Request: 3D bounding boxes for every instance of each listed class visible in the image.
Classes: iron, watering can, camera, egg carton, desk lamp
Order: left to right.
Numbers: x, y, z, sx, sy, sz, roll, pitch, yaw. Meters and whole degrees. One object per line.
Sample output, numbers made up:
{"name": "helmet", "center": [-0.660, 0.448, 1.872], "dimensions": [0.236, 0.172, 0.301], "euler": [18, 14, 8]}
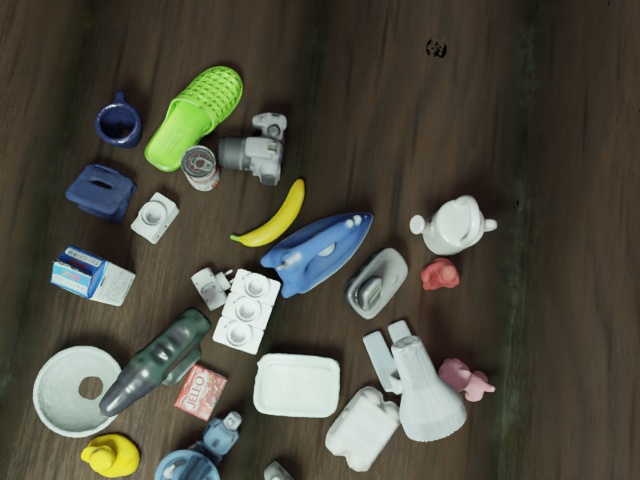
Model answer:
{"name": "camera", "center": [-0.142, -0.198, 1.196], "dimensions": [0.137, 0.100, 0.143], "euler": [6, 79, -3]}
{"name": "iron", "center": [0.011, 0.004, 1.151], "dimensions": [0.258, 0.141, 0.118], "euler": [-34, 84, -10]}
{"name": "egg carton", "center": [0.086, 0.370, 1.127], "dimensions": [0.107, 0.069, 0.150], "euler": [37, 79, 3]}
{"name": "desk lamp", "center": [0.173, 0.259, 1.081], "dimensions": [0.118, 0.213, 0.203], "euler": [-23, 82, -8]}
{"name": "watering can", "center": [0.271, -0.028, 1.151], "dimensions": [0.173, 0.194, 0.101], "euler": [-24, 82, -8]}

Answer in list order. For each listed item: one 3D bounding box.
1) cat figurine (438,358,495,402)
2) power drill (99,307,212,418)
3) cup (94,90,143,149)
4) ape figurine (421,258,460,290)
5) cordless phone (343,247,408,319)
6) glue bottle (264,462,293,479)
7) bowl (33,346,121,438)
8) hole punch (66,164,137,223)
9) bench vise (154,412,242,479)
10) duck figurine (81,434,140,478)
{"name": "cat figurine", "center": [0.283, 0.276, 1.135], "dimensions": [0.128, 0.117, 0.067], "euler": [21, 79, 0]}
{"name": "power drill", "center": [-0.288, 0.224, 1.052], "dimensions": [0.075, 0.208, 0.230], "euler": [41, 79, 4]}
{"name": "cup", "center": [-0.407, -0.240, 1.186], "dimensions": [0.091, 0.095, 0.118], "euler": [-1, 80, -4]}
{"name": "ape figurine", "center": [0.255, 0.071, 1.184], "dimensions": [0.078, 0.092, 0.076], "euler": [28, 79, 1]}
{"name": "cordless phone", "center": [0.118, 0.078, 1.124], "dimensions": [0.094, 0.185, 0.148], "euler": [38, 79, 3]}
{"name": "glue bottle", "center": [-0.070, 0.457, 1.045], "dimensions": [0.037, 0.173, 0.078], "euler": [-41, 85, -10]}
{"name": "bowl", "center": [-0.448, 0.287, 1.096], "dimensions": [0.167, 0.074, 0.167], "euler": [1, 80, -4]}
{"name": "hole punch", "center": [-0.442, -0.101, 1.159], "dimensions": [0.108, 0.091, 0.101], "euler": [20, 79, 0]}
{"name": "bench vise", "center": [-0.226, 0.399, 1.020], "dimensions": [0.121, 0.219, 0.207], "euler": [19, 79, -1]}
{"name": "duck figurine", "center": [-0.395, 0.409, 1.072], "dimensions": [0.104, 0.086, 0.077], "euler": [19, 79, -1]}
